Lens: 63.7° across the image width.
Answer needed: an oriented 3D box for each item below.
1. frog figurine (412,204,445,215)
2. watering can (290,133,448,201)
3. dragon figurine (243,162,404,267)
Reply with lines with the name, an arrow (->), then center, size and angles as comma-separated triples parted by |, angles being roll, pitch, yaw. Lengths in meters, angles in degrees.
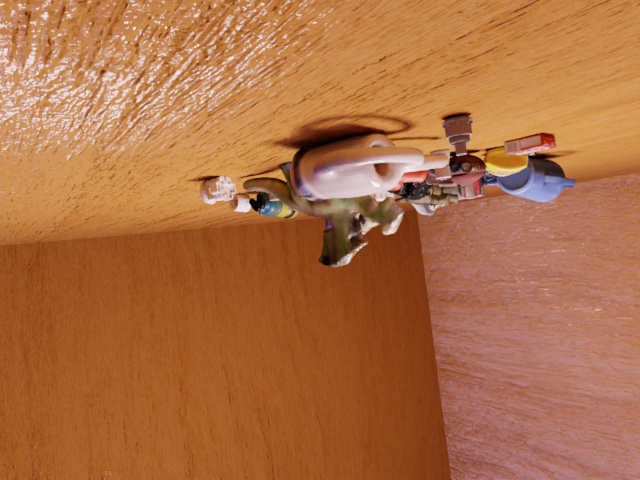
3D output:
frog figurine -> 0.370, -0.156, 1.910 | 0.136, 0.124, 0.159 | 34, 165, -31
watering can -> 0.090, -0.133, 0.940 | 0.223, 0.104, 0.349 | -6, -178, 33
dragon figurine -> 0.003, -0.057, 1.130 | 0.408, 0.243, 0.123 | -10, -179, 37
